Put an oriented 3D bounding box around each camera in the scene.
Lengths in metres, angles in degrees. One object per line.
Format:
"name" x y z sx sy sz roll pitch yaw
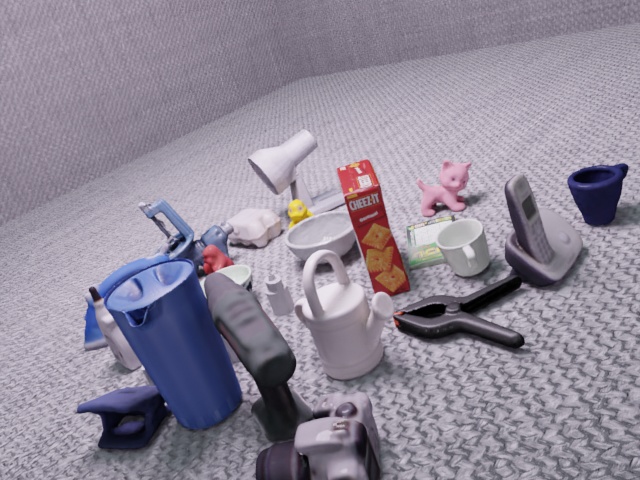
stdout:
"camera" -0.004 0.252 0.681 0.136 0.101 0.143 -13 24 13

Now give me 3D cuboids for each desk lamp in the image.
"desk lamp" -0.060 -0.163 1.475 0.203 0.214 0.117 -26 25 -16

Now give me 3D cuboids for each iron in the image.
"iron" -0.402 0.116 1.214 0.259 0.142 0.118 -28 25 -19

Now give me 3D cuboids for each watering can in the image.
"watering can" 0.032 0.103 0.859 0.172 0.194 0.101 -10 25 18

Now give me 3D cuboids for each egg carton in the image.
"egg carton" -0.173 -0.031 1.454 0.149 0.069 0.107 5 33 42

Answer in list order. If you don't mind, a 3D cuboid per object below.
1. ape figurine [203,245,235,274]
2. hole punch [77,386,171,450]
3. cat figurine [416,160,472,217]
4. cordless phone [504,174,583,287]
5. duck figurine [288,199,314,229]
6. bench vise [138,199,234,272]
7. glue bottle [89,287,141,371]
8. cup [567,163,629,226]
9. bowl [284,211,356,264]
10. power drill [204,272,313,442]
"ape figurine" -0.235 0.053 1.290 0.076 0.092 0.077 -23 24 -9
"hole punch" -0.303 0.261 0.893 0.108 0.091 0.101 -8 26 22
"cat figurine" 0.276 -0.124 1.266 0.127 0.118 0.067 -11 25 17
"cordless phone" 0.354 -0.033 0.929 0.093 0.185 0.148 4 33 41
"duck figurine" -0.048 -0.060 1.403 0.077 0.086 0.104 -12 25 15
"bench vise" -0.317 -0.014 1.334 0.208 0.220 0.121 -32 27 -28
"glue bottle" -0.387 0.161 1.067 0.037 0.173 0.077 -35 29 -33
"cup" 0.509 -0.081 1.032 0.118 0.095 0.091 -25 25 -13
"bowl" 0.011 0.004 1.236 0.167 0.075 0.167 -15 24 7
"power drill" -0.087 0.164 0.797 0.076 0.209 0.228 -27 25 -19
